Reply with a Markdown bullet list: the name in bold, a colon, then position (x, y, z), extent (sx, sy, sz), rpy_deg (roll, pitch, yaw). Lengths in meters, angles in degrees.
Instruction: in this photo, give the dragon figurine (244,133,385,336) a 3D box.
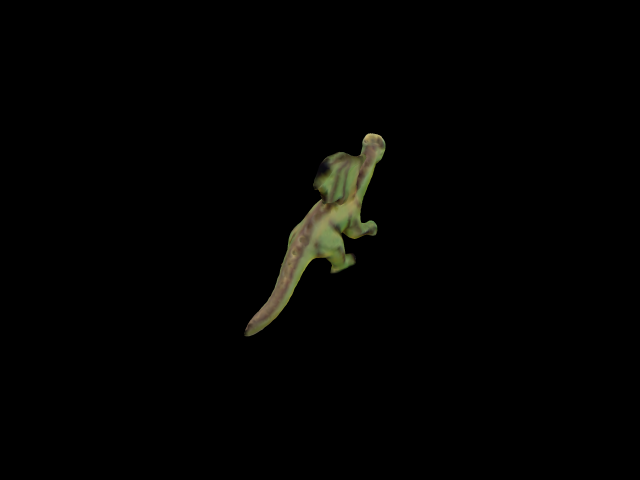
- **dragon figurine**: position (0.003, -0.043, 0.850), extent (0.123, 0.237, 0.418), rpy_deg (24, 51, 21)
